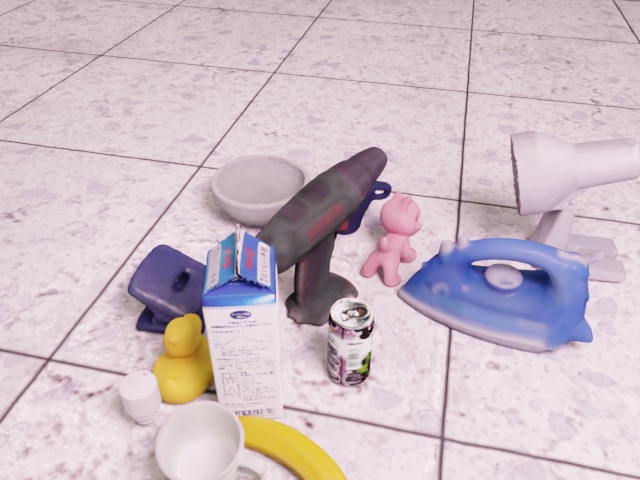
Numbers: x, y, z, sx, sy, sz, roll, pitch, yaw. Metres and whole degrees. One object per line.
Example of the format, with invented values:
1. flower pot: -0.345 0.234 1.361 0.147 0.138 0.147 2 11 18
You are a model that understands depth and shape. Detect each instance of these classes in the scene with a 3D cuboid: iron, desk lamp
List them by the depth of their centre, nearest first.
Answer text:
1. iron: 0.237 0.050 0.764 0.257 0.141 0.119 10 39 12
2. desk lamp: 0.367 -0.057 0.847 0.203 0.214 0.118 6 38 6

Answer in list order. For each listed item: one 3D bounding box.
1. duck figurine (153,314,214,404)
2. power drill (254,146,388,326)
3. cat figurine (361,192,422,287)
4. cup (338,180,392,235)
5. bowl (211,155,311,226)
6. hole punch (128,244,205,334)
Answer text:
1. duck figurine: -0.166 0.136 0.689 0.077 0.086 0.104 6 38 7
2. power drill: 0.007 0.003 0.765 0.075 0.208 0.230 28 45 31
3. cat figurine: 0.113 -0.014 0.863 0.067 0.118 0.128 17 41 20
4. cup: 0.056 -0.058 0.938 0.117 0.095 0.091 0 38 -1
5. bowl: -0.098 -0.074 0.971 0.167 0.075 0.167 1 38 0
6. hole punch: -0.192 0.066 0.774 0.101 0.091 0.109 8 38 9
